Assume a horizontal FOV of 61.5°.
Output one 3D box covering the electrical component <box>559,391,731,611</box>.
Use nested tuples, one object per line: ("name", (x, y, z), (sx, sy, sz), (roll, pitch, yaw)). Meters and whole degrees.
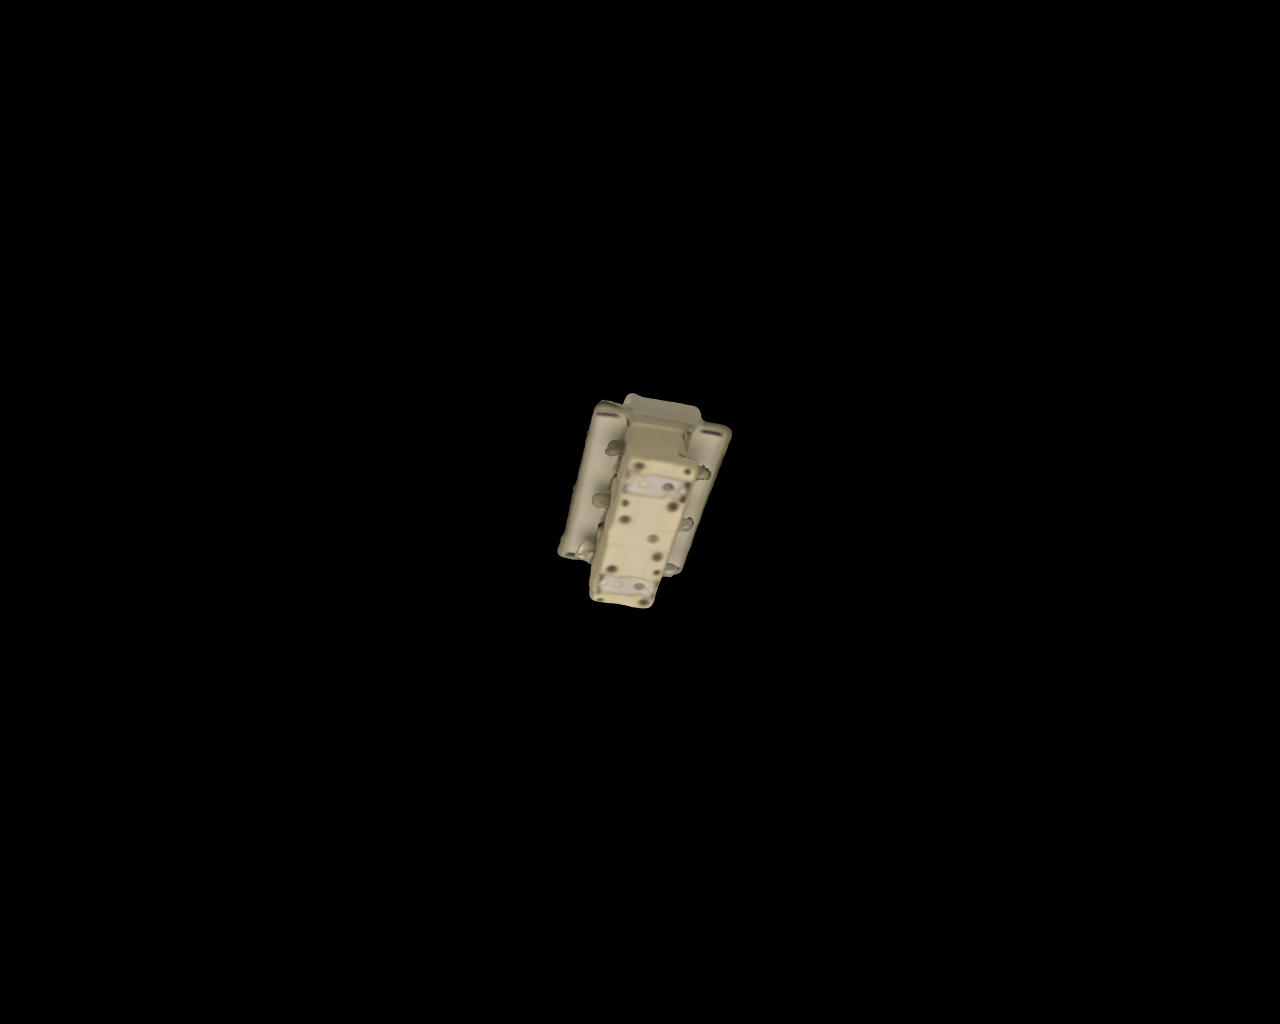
("electrical component", (0.001, -0.003, 0.650), (0.079, 0.121, 0.063), (11, 40, -9))
